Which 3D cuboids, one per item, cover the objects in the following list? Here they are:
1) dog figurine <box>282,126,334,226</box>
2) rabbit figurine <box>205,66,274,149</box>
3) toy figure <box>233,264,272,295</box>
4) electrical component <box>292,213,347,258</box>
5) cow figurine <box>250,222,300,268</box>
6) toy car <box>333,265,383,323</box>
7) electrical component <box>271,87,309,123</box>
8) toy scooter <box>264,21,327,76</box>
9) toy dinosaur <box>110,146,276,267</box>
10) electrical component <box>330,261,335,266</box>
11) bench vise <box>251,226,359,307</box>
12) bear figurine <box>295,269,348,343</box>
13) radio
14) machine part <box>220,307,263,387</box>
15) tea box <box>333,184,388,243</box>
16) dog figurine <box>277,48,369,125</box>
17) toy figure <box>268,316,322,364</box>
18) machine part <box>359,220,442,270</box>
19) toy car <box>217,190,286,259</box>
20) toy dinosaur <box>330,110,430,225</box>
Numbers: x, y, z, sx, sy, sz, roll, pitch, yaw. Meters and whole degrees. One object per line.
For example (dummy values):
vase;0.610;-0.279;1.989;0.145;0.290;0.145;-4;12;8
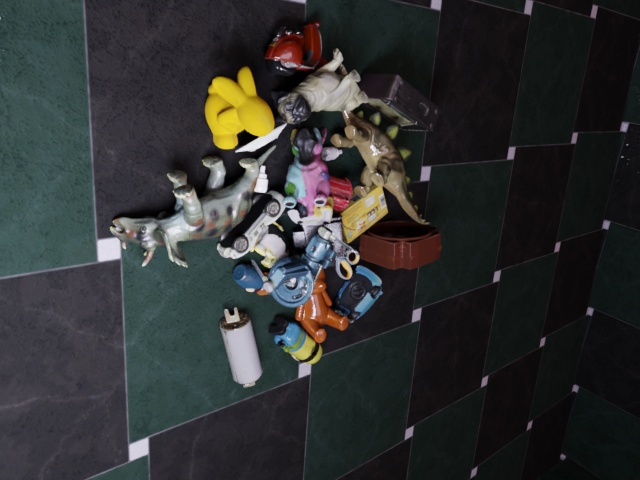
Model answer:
dog figurine;-0.024;-0.163;1.281;0.191;0.109;0.219;66;24;-66
rabbit figurine;-0.155;-0.270;1.108;0.122;0.173;0.162;-29;127;-27
toy figure;-0.149;0.101;1.327;0.154;0.058;0.064;32;89;-49
electrical component;-0.003;-0.004;1.379;0.134;0.058;0.114;-9;102;-2
cow figurine;-0.105;0.026;1.335;0.098;0.068;0.167;-58;135;-18
toy car;0.118;0.163;1.563;0.161;0.109;0.103;-59;152;3
electrical component;-0.053;-0.324;1.266;0.119;0.048;0.074;-27;122;-34
toy scooter;-0.046;-0.434;1.216;0.184;0.075;0.135;-5;108;-45
toy dinosaur;-0.231;-0.068;1.157;0.405;0.131;0.192;-25;133;-39
electrical component;0.018;0.052;1.484;0.063;0.021;0.094;0;104;-43
bench vise;-0.051;0.071;1.242;0.223;0.129;0.240;-48;165;20
bear figurine;-0.004;0.150;1.429;0.120;0.132;0.195;-20;124;-35
radio;0.212;-0.363;1.435;0.229;0.131;0.073;19;90;-45
machine part;-0.194;0.268;1.330;0.079;0.079;0.242;-27;121;-33
tea box;0.102;-0.078;1.481;0.169;0.068;0.098;-34;124;-28
dog figurine;-0.001;-0.318;1.235;0.190;0.121;0.172;-35;148;4
toy figure;-0.064;0.274;1.443;0.082;0.089;0.180;-46;133;-9
machine part;0.228;0.007;1.534;0.201;0.201;0.087;-18;114;-37
toy car;-0.160;-0.036;1.253;0.202;0.074;0.056;-51;133;-17
toy dinosaur;0.168;-0.202;1.423;0.198;0.105;0.470;-46;116;-37
